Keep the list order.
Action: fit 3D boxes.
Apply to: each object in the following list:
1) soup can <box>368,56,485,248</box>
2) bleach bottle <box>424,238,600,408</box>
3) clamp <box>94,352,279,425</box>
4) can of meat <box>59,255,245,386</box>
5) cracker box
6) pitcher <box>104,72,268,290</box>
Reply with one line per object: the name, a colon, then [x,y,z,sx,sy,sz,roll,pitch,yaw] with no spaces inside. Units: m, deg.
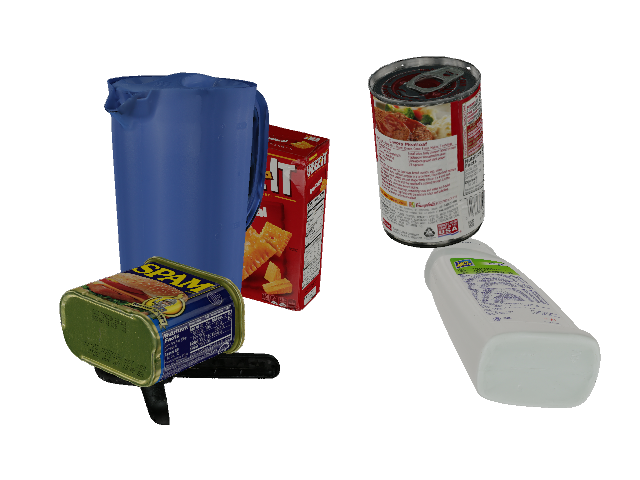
soup can: [0.068,-0.055,0.667,0.068,0.102,0.068,-5,32,3]
bleach bottle: [0.154,0.055,0.940,0.102,0.068,0.251,5,21,-8]
clamp: [-0.170,0.132,1.088,0.210,0.036,0.164,9,17,32]
can of meat: [-0.118,0.055,0.741,0.102,0.057,0.083,15,24,36]
cracker box: [-0.081,-0.033,1.305,0.164,0.214,0.072,15,31,20]
pitcher: [-0.120,-0.033,0.990,0.149,0.243,0.145,0,14,-6]
